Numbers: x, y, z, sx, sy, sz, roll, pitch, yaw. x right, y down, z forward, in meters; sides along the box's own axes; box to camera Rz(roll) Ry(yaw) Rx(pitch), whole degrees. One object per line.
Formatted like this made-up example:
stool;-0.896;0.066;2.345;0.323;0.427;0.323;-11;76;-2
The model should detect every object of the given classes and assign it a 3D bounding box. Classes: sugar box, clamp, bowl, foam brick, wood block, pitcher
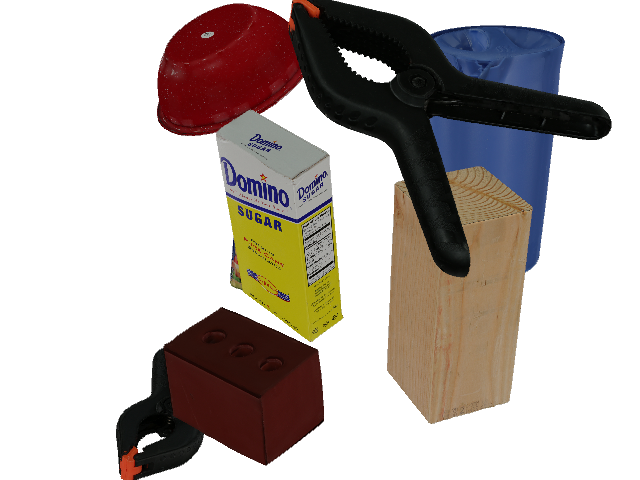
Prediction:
sugar box;-0.031;-0.009;0.859;0.048;0.176;0.093;-37;49;-27
clamp;-0.144;0.159;1.002;0.120;0.039;0.171;19;30;26
bowl;-0.089;-0.167;0.972;0.162;0.055;0.162;-18;38;15
foam brick;-0.044;0.083;0.616;0.078;0.051;0.052;20;36;33
wood block;0.121;0.049;0.962;0.090;0.206;0.091;-12;33;-20
clamp;0.055;-0.078;0.655;0.210;0.164;0.036;34;-33;12
pitcher;0.175;-0.093;1.080;0.149;0.243;0.145;-11;25;-19

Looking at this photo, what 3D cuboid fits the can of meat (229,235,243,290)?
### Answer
can of meat;-0.042;0.011;1.089;0.102;0.084;0.057;13;18;25
